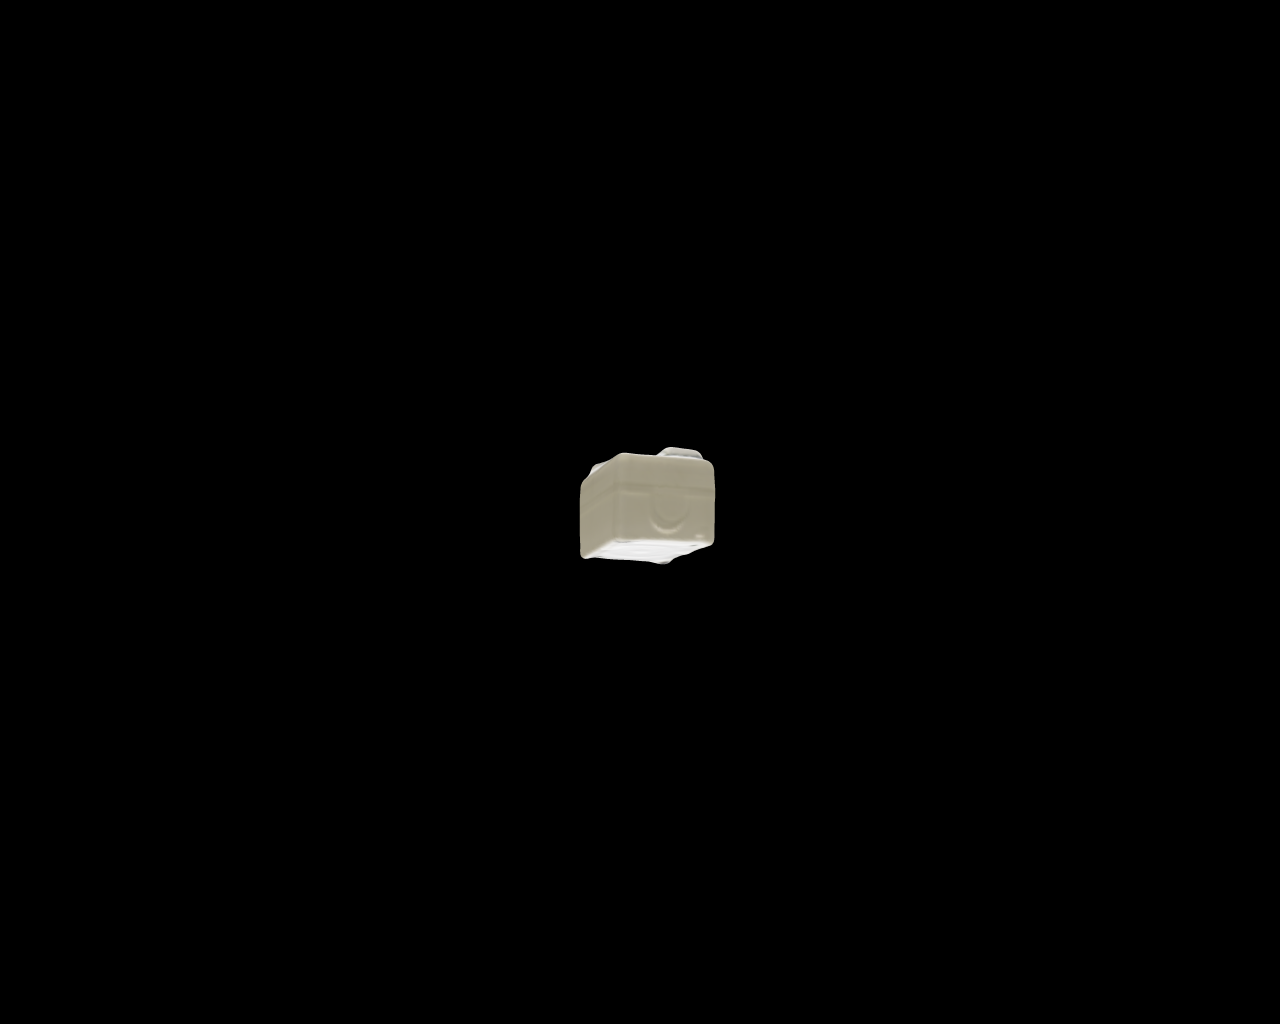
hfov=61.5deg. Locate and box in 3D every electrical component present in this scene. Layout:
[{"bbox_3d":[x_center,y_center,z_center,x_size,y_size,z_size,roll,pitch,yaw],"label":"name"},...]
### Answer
[{"bbox_3d":[0.001,-0.003,0.650,0.062,0.061,0.096,4,-12,-19],"label":"electrical component"}]
